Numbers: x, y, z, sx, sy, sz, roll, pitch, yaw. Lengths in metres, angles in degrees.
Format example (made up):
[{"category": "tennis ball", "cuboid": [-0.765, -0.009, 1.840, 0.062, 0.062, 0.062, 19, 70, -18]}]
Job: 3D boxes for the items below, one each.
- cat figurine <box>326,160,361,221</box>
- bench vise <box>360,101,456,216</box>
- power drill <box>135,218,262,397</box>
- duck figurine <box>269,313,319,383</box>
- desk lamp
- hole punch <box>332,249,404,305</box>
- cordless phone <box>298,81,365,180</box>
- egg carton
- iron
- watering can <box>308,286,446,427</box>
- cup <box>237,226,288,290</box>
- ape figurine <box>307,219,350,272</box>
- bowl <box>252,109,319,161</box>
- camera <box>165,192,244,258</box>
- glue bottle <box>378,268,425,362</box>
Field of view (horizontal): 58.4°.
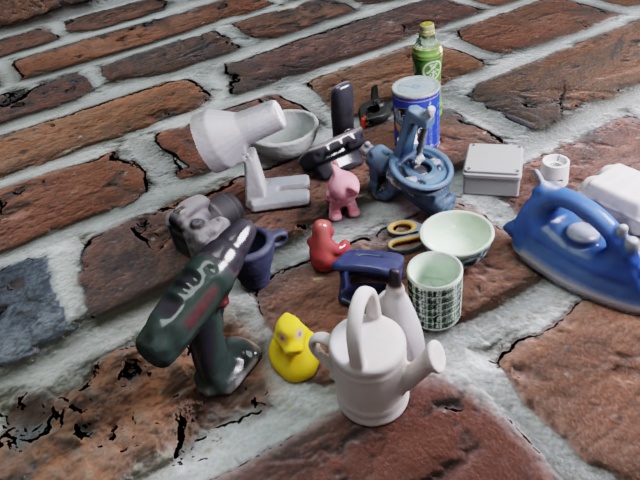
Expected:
[{"category": "cat figurine", "cuboid": [0.041, -0.103, 1.098, 0.067, 0.118, 0.127, -10, 39, -1]}, {"category": "bench vise", "cuboid": [0.152, -0.155, 1.058, 0.206, 0.220, 0.122, 13, 44, 25]}, {"category": "power drill", "cuboid": [-0.148, 0.109, 0.802, 0.075, 0.209, 0.230, 16, 45, 28]}, {"category": "duck figurine", "cuboid": [-0.042, 0.143, 0.837, 0.077, 0.086, 0.104, -13, 39, -4]}, {"category": "desk lamp", "cuboid": [-0.134, -0.170, 1.137, 0.203, 0.214, 0.118, -7, 39, 2]}, {"category": "hole punch", "cuboid": [0.078, 0.047, 0.928, 0.108, 0.091, 0.101, 5, 41, 17]}, {"category": "cordless phone", "cuboid": [0.020, -0.235, 1.210, 0.148, 0.185, 0.093, -31, 43, -24]}, {"category": "egg carton", "cuboid": [0.536, -0.073, 1.003, 0.107, 0.069, 0.149, -29, 43, -23]}, {"category": "iron", "cuboid": [0.412, -0.005, 0.886, 0.119, 0.142, 0.257, -26, 42, -20]}, {"category": "watering can", "cuboid": [0.069, 0.141, 0.732, 0.172, 0.194, 0.101, -6, 39, 4]}, {"category": "cup", "cuboid": [-0.105, 0.033, 0.978, 0.118, 0.095, 0.091, -22, 41, -15]}, {"category": "ape figurine", "cuboid": [0.009, 0.004, 0.994, 0.077, 0.092, 0.076, 20, 47, 32]}, {"category": "bowl", "cuboid": [-0.081, -0.230, 1.312, 0.167, 0.075, 0.167, -5, 39, 5]}, {"category": "camera", "cuboid": [-0.203, -0.036, 1.077, 0.142, 0.101, 0.137, 26, 50, 35]}, {"category": "glue bottle", "cuboid": [0.105, 0.103, 0.787, 0.077, 0.173, 0.037, 25, 50, 35]}]
